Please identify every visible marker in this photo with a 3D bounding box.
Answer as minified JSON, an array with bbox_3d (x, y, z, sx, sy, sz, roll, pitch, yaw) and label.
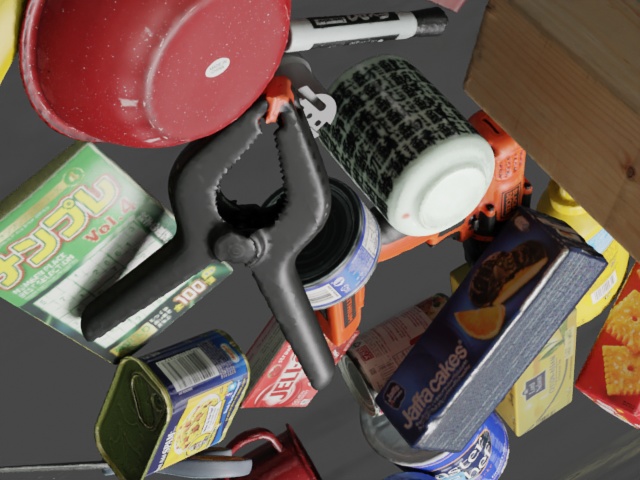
[{"bbox_3d":[0.029,-0.129,0.648,0.120,0.020,0.020,-12,137,-32],"label":"marker"}]

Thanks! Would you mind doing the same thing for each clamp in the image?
[{"bbox_3d":[-0.040,0.003,0.639,0.164,0.036,0.210,18,122,-12],"label":"clamp"}]

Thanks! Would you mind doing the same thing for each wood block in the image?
[{"bbox_3d":[0.194,-0.080,0.683,0.090,0.206,0.091,-16,140,-27],"label":"wood block"}]

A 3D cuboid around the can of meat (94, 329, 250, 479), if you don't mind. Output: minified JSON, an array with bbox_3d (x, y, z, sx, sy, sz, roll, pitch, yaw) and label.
[{"bbox_3d":[-0.105,0.118,0.768,0.083,0.057,0.102,-18,143,-45],"label":"can of meat"}]

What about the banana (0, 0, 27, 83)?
[{"bbox_3d":[-0.169,-0.068,0.529,0.069,0.037,0.198,8,125,-43],"label":"banana"}]

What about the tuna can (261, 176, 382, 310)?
[{"bbox_3d":[-0.005,0.001,0.707,0.086,0.086,0.033,-40,143,3],"label":"tuna can"}]

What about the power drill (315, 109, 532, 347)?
[{"bbox_3d":[0.074,0.002,0.803,0.187,0.057,0.184,-31,146,-14],"label":"power drill"}]

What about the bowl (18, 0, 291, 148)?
[{"bbox_3d":[-0.067,-0.102,0.534,0.162,0.055,0.162,-36,152,-23],"label":"bowl"}]

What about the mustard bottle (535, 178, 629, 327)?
[{"bbox_3d":[0.224,-0.003,0.923,0.096,0.058,0.191,-42,146,-11],"label":"mustard bottle"}]

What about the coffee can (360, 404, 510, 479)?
[{"bbox_3d":[0.109,0.175,0.987,0.103,0.103,0.140,-39,145,2],"label":"coffee can"}]

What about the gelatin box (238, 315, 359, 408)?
[{"bbox_3d":[-0.021,0.095,0.846,0.073,0.030,0.089,8,124,-45],"label":"gelatin box"}]

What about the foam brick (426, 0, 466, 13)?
[{"bbox_3d":[0.069,-0.178,0.599,0.051,0.053,0.078,9,124,-46],"label":"foam brick"}]

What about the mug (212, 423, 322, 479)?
[{"bbox_3d":[-0.045,0.210,0.915,0.081,0.093,0.117,-30,123,-3],"label":"mug"}]

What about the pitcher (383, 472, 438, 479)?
[{"bbox_3d":[0.049,0.296,0.990,0.145,0.149,0.243,23,144,-12],"label":"pitcher"}]

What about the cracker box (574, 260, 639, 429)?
[{"bbox_3d":[0.336,0.074,1.026,0.213,0.072,0.164,-61,150,-3],"label":"cracker box"}]

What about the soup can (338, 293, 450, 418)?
[{"bbox_3d":[0.073,0.097,0.899,0.102,0.068,0.068,-27,143,-14],"label":"soup can"}]

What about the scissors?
[{"bbox_3d":[-0.136,0.170,0.800,0.201,0.096,0.016,6,84,-46],"label":"scissors"}]
